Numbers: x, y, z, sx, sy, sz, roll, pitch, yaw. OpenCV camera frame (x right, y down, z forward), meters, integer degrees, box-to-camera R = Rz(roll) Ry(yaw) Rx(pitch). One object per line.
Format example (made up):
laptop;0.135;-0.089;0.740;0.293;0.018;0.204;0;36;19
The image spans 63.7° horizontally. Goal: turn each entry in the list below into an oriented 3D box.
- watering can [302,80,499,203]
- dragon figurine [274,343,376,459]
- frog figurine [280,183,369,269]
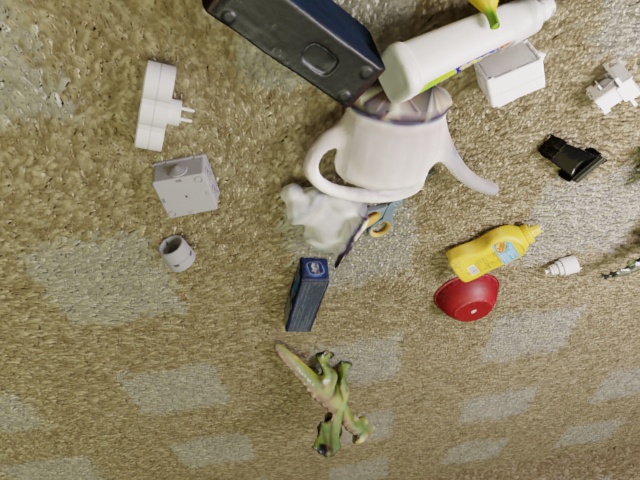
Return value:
watering can;0.148;-0.147;0.811;0.348;0.106;0.219;-1;137;-11
dragon figurine;0.013;0.433;1.341;0.121;0.249;0.405;-30;137;28
frog figurine;0.003;-0.046;0.922;0.160;0.125;0.134;35;141;4
